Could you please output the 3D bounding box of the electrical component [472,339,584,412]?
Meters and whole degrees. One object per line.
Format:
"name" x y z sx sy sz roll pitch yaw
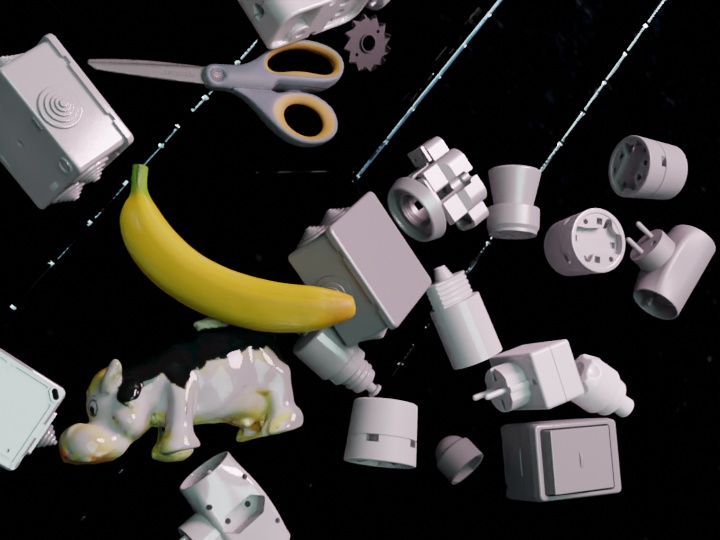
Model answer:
"electrical component" 0.128 0.092 0.872 0.077 0.066 0.047 -18 90 -25

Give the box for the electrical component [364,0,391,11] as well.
"electrical component" 0.024 -0.248 0.888 0.040 0.040 0.078 48 66 -11

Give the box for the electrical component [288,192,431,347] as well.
"electrical component" 0.000 0.000 0.818 0.099 0.048 0.099 56 30 -7

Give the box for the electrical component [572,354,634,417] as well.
"electrical component" 0.206 0.103 0.918 0.062 0.043 0.043 34 70 -18

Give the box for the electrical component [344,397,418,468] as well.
"electrical component" 0.017 0.125 0.825 0.055 0.055 0.047 13 74 -22

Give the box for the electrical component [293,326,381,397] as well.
"electrical component" -0.016 0.069 0.825 0.078 0.040 0.040 43 68 -14

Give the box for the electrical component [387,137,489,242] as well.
"electrical component" 0.060 -0.059 0.868 0.057 0.058 0.078 -38 99 -27

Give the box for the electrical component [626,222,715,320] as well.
"electrical component" 0.269 -0.010 0.963 0.079 0.044 0.077 41 68 -13

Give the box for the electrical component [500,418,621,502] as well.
"electrical component" 0.173 0.155 0.886 0.096 0.061 0.061 -1 82 -24

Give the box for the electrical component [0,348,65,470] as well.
"electrical component" -0.242 0.089 0.707 0.096 0.061 0.061 36 70 -15

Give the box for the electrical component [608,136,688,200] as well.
"electrical component" 0.259 -0.090 0.965 0.047 0.055 0.055 5 80 -27

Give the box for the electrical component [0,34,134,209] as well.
"electrical component" -0.213 -0.097 0.728 0.099 0.100 0.048 53 53 -9

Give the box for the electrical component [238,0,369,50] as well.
"electrical component" -0.045 -0.220 0.839 0.095 0.054 0.059 -28 83 -32

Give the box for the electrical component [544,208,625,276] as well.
"electrical component" 0.192 -0.022 0.928 0.055 0.047 0.055 4 81 -24

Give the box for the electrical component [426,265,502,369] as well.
"electrical component" 0.080 0.035 0.871 0.043 0.043 0.081 -24 92 -25

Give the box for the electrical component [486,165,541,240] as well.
"electrical component" 0.129 -0.056 0.906 0.045 0.045 0.055 7 80 -23

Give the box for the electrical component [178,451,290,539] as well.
"electrical component" -0.103 0.184 0.767 0.079 0.043 0.077 -39 99 -24
